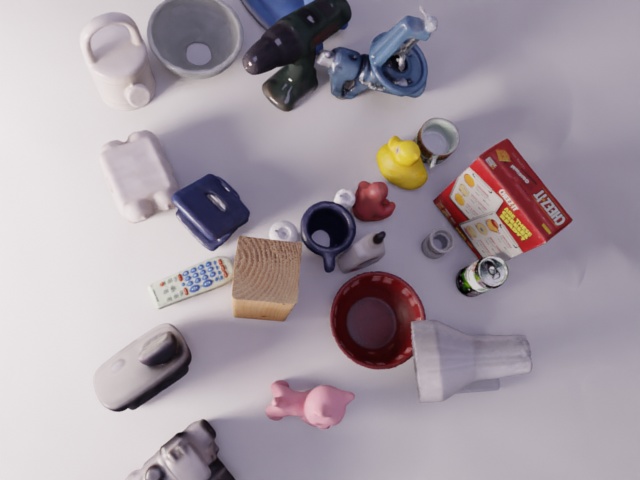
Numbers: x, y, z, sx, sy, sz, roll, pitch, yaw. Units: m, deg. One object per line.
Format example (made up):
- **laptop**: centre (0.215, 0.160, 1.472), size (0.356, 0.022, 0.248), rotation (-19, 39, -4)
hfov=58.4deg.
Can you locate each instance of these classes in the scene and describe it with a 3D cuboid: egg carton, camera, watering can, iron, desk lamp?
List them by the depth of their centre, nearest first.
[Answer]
- **camera**: centre (-0.189, 0.356, 0.835), size (0.143, 0.100, 0.137), rotation (-40, 84, -16)
- **desk lamp**: centre (0.217, 0.184, 0.884), size (0.203, 0.213, 0.118), rotation (-2, 76, -9)
- **watering can**: centre (-0.325, -0.294, 0.933), size (0.173, 0.194, 0.101), rotation (39, 73, 3)
- **egg carton**: centre (-0.300, -0.106, 0.953), size (0.107, 0.069, 0.150), rotation (-25, 81, -14)
- **iron**: centre (-0.068, -0.465, 1.045), size (0.258, 0.141, 0.119), rotation (38, 73, 2)

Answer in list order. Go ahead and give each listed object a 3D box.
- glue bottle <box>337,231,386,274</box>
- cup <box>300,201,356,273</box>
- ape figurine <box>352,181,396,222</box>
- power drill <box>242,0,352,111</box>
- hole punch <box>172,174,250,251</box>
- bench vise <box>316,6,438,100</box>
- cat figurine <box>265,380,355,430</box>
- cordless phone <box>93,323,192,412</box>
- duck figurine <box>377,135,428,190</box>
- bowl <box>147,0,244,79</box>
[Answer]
- **glue bottle**: centre (0.078, 0.014, 0.928), size (0.078, 0.173, 0.037), rotation (-24, 80, -14)
- **cup**: centre (0.009, 0.003, 0.960), size (0.092, 0.095, 0.118), rotation (-1, 76, -9)
- **ape figurine**: centre (0.094, -0.073, 0.995), size (0.076, 0.092, 0.078), rotation (-30, 82, -15)
- **power drill**: centre (-0.045, -0.310, 0.974), size (0.075, 0.208, 0.230), rotation (43, 74, 4)
- **hole punch**: centre (-0.179, -0.054, 0.948), size (0.108, 0.091, 0.101), rotation (45, 74, 4)
- **bench vise**: centre (0.108, -0.310, 0.992), size (0.207, 0.219, 0.121), rotation (-15, 78, -12)
- **cat figurine**: centre (-0.015, 0.254, 0.880), size (0.128, 0.117, 0.067), rotation (9, 74, -6)
- **cordless phone**: centre (-0.262, 0.181, 0.825), size (0.148, 0.185, 0.094), rotation (-38, 84, -16)
- **duck figurine**: centre (0.155, -0.144, 1.026), size (0.077, 0.086, 0.104), rotation (-43, 85, -16)
- **bowl**: centre (-0.221, -0.353, 1.027), size (0.167, 0.074, 0.167), rotation (2, 75, -8)
